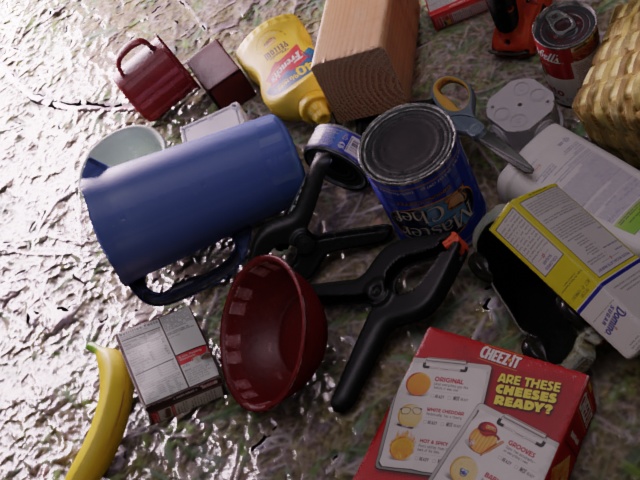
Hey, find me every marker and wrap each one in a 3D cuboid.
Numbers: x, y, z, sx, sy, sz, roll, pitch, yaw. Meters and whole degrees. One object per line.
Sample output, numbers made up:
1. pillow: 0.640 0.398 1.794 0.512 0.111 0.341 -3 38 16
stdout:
1. marker: -0.021 -0.040 1.184 0.020 0.020 0.121 41 112 38

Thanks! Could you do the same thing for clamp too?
1. clamp: -0.008 0.001 1.168 0.171 0.120 0.039 -47 8 12
2. clamp: 0.058 0.056 1.105 0.210 0.036 0.165 -43 50 8

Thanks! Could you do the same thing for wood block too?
1. wood block: 0.059 -0.245 1.268 0.091 0.090 0.206 -11 43 22

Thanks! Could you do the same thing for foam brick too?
1. foam brick: -0.129 -0.210 1.380 0.053 0.051 0.078 -35 50 0

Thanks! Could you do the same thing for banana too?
1. banana: -0.238 0.196 1.162 0.070 0.037 0.197 -21 48 33

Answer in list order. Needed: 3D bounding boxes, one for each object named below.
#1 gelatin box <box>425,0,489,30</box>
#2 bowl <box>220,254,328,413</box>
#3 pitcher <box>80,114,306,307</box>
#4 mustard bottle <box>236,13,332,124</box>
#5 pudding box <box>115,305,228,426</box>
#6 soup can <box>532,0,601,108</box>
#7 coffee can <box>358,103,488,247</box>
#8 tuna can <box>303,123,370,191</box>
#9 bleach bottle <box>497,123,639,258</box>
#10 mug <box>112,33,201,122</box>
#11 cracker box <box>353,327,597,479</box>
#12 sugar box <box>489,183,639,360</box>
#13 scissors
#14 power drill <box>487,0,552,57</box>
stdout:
1. gelatin box: 0.166 -0.311 1.330 0.073 0.030 0.089 -20 51 12
2. bowl: -0.040 0.097 1.097 0.162 0.055 0.162 -15 72 53
3. pitcher: -0.137 -0.042 1.213 0.242 0.149 0.145 -22 48 -6
4. mustard bottle: -0.031 -0.200 1.317 0.096 0.058 0.192 -34 47 3
5. pudding box: -0.162 0.133 1.153 0.090 0.039 0.113 -22 48 -11
6. soup can: 0.274 -0.200 1.157 0.069 0.102 0.068 -12 54 17
7. coffee can: 0.109 -0.059 1.110 0.103 0.140 0.103 -12 54 16
8. tuna can: 0.025 -0.093 1.207 0.086 0.086 0.033 15 66 32
9. bleach bottle: 0.299 -0.017 1.048 0.102 0.068 0.251 -45 54 -8
10. mug: -0.221 -0.214 1.385 0.081 0.117 0.093 -39 53 2
11. cracker box: 0.133 0.203 0.964 0.164 0.072 0.213 16 64 31
12. sugar box: 0.250 0.026 0.988 0.093 0.048 0.176 -21 62 -47
13. scissors: 0.150 -0.109 1.140 0.096 0.016 0.202 -32 42 11
14. power drill: 0.215 -0.315 1.209 0.057 0.187 0.184 9 63 30
